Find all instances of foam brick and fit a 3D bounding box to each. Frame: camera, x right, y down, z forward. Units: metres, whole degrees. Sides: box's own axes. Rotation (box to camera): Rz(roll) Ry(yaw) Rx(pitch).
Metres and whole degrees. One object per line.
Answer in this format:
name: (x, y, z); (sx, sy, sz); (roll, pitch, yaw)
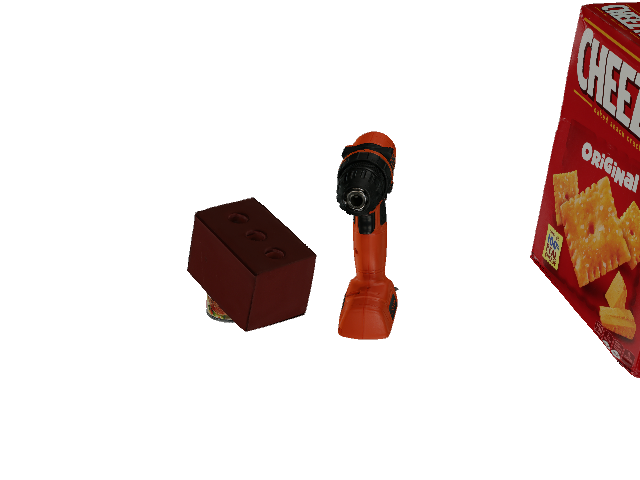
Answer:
foam brick: (-0.049, 0.016, 0.736); (0.052, 0.051, 0.078); (-16, 44, -37)

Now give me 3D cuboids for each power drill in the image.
power drill: (0.046, -0.002, 1.048); (0.057, 0.188, 0.184); (4, 20, 9)

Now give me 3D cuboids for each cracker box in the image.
cracker box: (0.224, -0.037, 0.743); (0.072, 0.214, 0.164); (-6, 33, -15)

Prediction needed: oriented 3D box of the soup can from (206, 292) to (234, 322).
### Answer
soup can: (-0.101, 0.036, 1.245); (0.068, 0.102, 0.068); (0, 20, 0)
